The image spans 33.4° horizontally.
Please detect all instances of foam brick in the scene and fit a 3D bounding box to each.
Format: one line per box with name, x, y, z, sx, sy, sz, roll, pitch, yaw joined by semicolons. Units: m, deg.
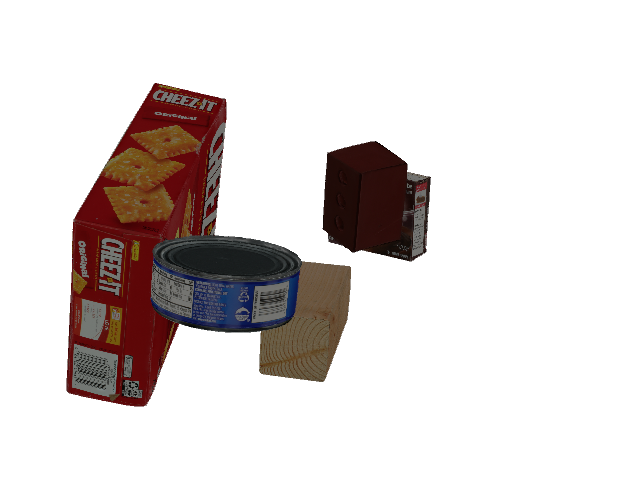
foam brick;0.038;-0.038;0.930;0.051;0.078;0.053;-13;31;-28

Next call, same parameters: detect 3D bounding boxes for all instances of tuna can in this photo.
tuna can;-0.055;0.024;0.616;0.086;0.034;0.086;6;14;-2

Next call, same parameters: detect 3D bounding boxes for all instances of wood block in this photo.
wood block;-0.018;0.106;1.470;0.091;0.090;0.206;6;20;7

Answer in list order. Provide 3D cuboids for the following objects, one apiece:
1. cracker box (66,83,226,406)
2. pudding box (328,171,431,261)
cracker box;-0.132;-0.001;0.839;0.072;0.164;0.213;12;35;2
pudding box;0.063;-0.034;1.163;0.114;0.090;0.039;13;22;31
